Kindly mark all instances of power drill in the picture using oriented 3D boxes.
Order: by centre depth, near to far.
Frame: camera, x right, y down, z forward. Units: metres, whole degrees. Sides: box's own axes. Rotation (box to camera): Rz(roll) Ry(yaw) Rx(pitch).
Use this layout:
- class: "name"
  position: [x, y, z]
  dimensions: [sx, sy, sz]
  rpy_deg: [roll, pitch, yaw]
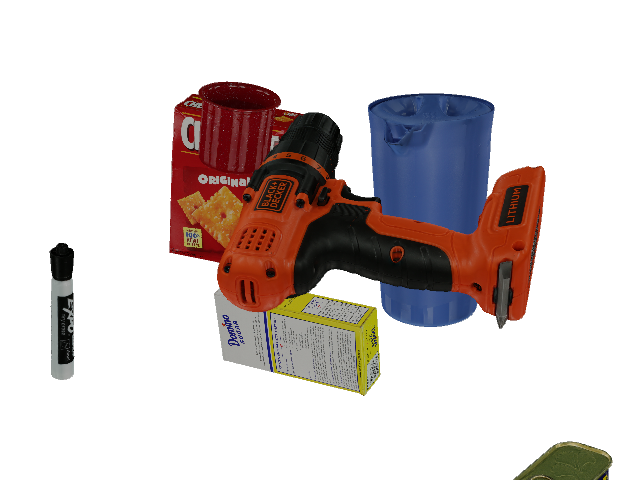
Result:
- class: "power drill"
  position: [0.044, -0.018, 0.675]
  dimensions: [0.188, 0.057, 0.184]
  rpy_deg: [5, 41, 14]

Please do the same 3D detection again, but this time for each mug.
- class: "mug"
  position: [-0.092, -0.131, 1.221]
  dimensions: [0.093, 0.081, 0.117]
  rpy_deg: [14, 27, 11]

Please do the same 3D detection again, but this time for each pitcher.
- class: "pitcher"
  position: [0.126, -0.038, 1.172]
  dimensions: [0.149, 0.243, 0.145]
  rpy_deg: [-6, 21, -11]

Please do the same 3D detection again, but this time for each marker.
- class: "marker"
  position: [-0.209, 0.058, 0.865]
  dimensions: [0.020, 0.121, 0.020]
  rpy_deg: [5, 26, -3]

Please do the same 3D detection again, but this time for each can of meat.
- class: "can of meat"
  position: [0.211, 0.238, 0.928]
  dimensions: [0.058, 0.084, 0.101]
  rpy_deg: [12, 26, 41]

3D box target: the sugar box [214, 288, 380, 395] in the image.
- class: "sugar box"
  position: [-0.025, 0.101, 1.143]
  dimensions: [0.176, 0.093, 0.048]
  rpy_deg: [13, 35, 26]

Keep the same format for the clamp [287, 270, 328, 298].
- class: "clamp"
  position: [-0.018, -0.002, 0.971]
  dimensions: [0.171, 0.039, 0.120]
  rpy_deg: [-17, 51, -29]

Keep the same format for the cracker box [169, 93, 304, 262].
- class: "cracker box"
  position: [-0.114, -0.073, 1.427]
  dimensions: [0.164, 0.214, 0.072]
  rpy_deg: [12, 26, 13]
